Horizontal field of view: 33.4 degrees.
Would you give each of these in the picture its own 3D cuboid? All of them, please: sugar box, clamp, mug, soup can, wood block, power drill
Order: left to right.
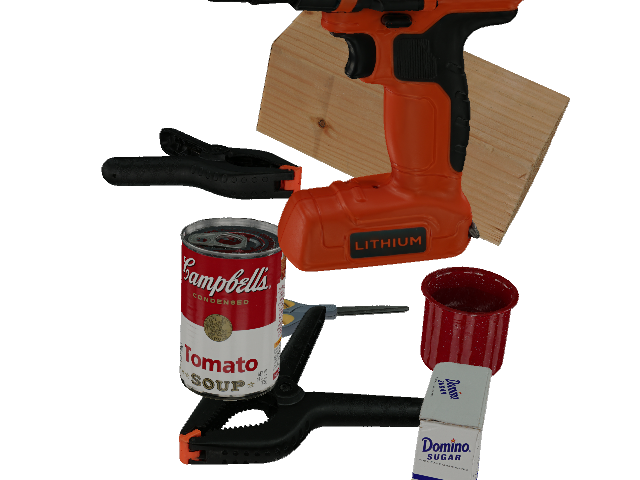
[{"bbox_3d":[-0.103,-0.062,0.943,0.172,0.039,0.120,13,31,26],"label":"clamp"},{"bbox_3d":[-0.058,0.043,0.692,0.068,0.102,0.068,3,20,-1],"label":"soup can"},{"bbox_3d":[-0.020,0.138,0.894,0.209,0.036,0.165,-27,45,-36],"label":"clamp"},{"bbox_3d":[0.019,-0.076,0.537,0.184,0.188,0.057,-4,33,-13],"label":"power drill"},{"bbox_3d":[0.067,-0.094,0.803,0.206,0.091,0.090,26,48,11],"label":"wood block"},{"bbox_3d":[0.081,0.180,0.724,0.048,0.176,0.093,7,18,11],"label":"sugar box"},{"bbox_3d":[0.138,0.077,1.044,0.093,0.081,0.117,-2,28,-10],"label":"mug"}]

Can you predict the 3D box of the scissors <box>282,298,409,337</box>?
[{"bbox_3d":[0.000,0.087,1.190,0.201,0.016,0.096,4,22,1],"label":"scissors"}]
